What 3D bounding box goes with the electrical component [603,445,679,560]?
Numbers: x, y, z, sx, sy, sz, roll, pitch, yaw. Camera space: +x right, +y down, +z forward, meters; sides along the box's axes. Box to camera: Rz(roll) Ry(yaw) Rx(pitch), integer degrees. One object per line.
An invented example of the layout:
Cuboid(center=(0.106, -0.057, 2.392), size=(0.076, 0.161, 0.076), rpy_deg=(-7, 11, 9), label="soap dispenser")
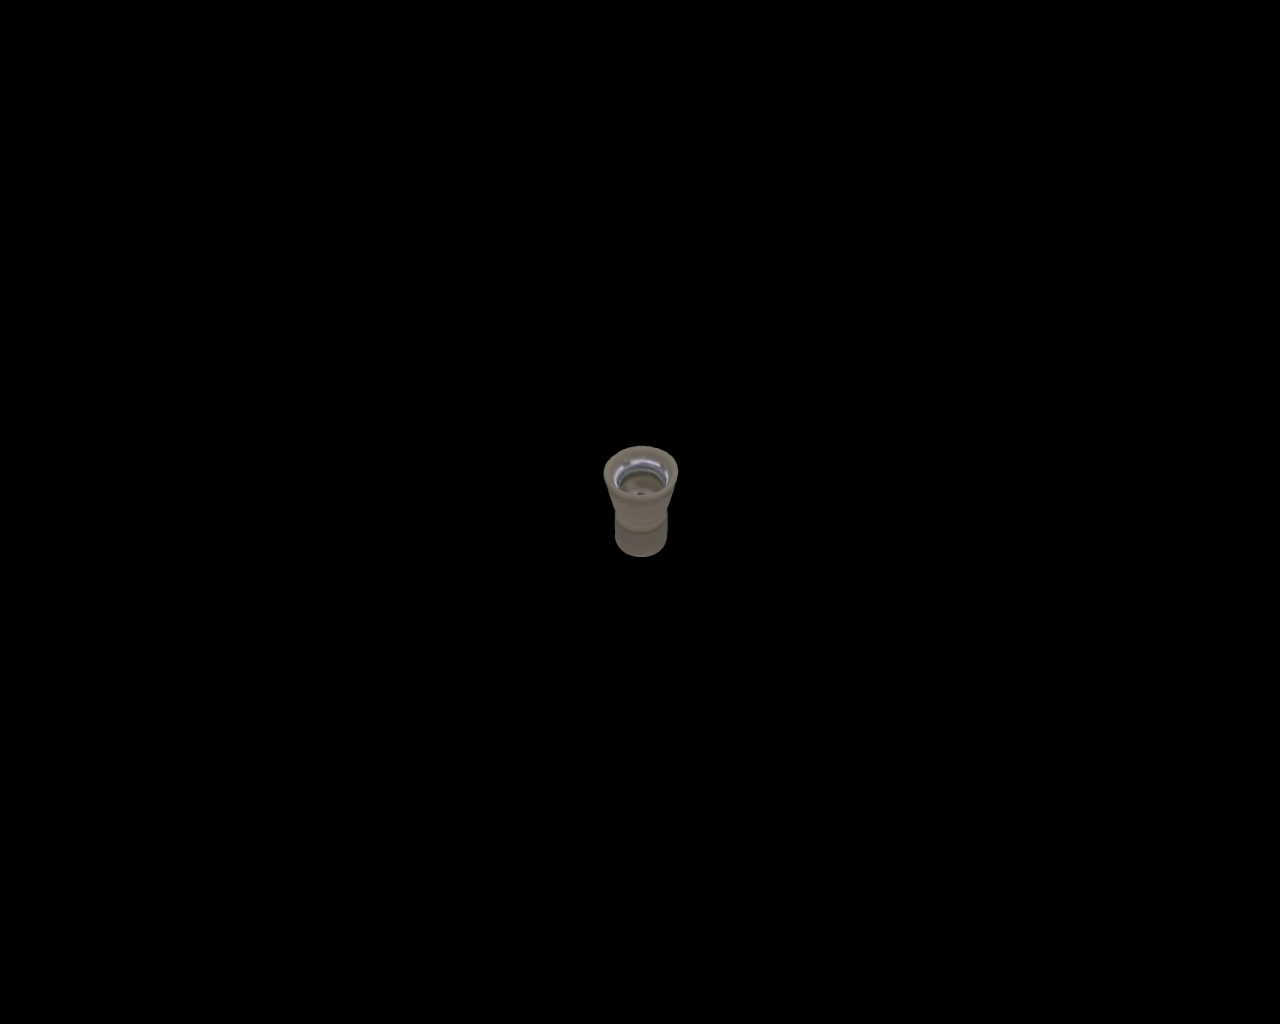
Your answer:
Cuboid(center=(0.001, -0.003, 0.650), size=(0.044, 0.044, 0.065), rpy_deg=(0, -43, 0), label="electrical component")
